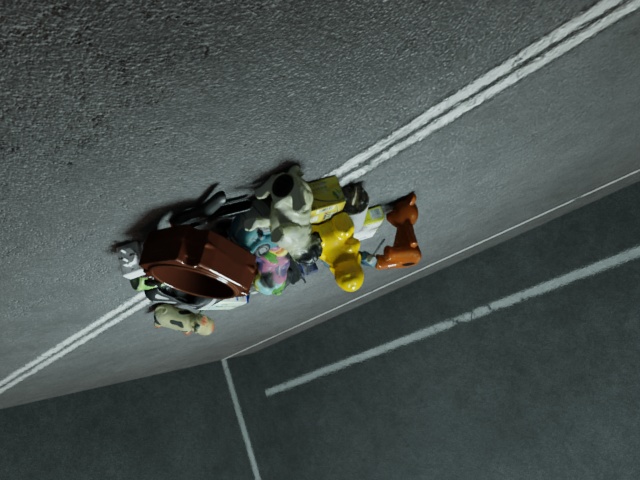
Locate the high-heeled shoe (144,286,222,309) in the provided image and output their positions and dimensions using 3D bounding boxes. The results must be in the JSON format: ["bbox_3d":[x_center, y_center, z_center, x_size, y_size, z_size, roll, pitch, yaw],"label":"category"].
[{"bbox_3d":[-0.361,0.141,1.486,0.249,0.086,0.145,0,164,-28],"label":"high-heeled shoe"}]

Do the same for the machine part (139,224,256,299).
[{"bbox_3d":[-0.250,0.052,1.107,0.201,0.087,0.201,-8,151,39],"label":"machine part"}]

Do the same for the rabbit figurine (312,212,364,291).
[{"bbox_3d":[0.045,0.044,1.245,0.122,0.173,0.162,-25,161,-1],"label":"rabbit figurine"}]

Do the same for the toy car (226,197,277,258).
[{"bbox_3d":[-0.114,-0.039,1.155,0.162,0.109,0.102,-19,142,-31],"label":"toy car"}]

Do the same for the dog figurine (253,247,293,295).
[{"bbox_3d":[-0.106,0.042,1.323,0.108,0.191,0.219,-7,177,-20],"label":"dog figurine"}]

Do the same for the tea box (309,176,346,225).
[{"bbox_3d":[-0.007,-0.073,1.224,0.098,0.068,0.169,-16,166,-14],"label":"tea box"}]

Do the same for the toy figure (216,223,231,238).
[{"bbox_3d":[-0.202,0.041,1.251,0.089,0.082,0.180,10,134,3],"label":"toy figure"}]

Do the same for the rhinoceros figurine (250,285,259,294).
[{"bbox_3d":[-0.243,0.135,1.661,0.112,0.073,0.190,-31,162,32],"label":"rhinoceros figurine"}]

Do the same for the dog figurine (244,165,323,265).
[{"bbox_3d":[-0.041,-0.044,1.100,0.172,0.121,0.190,-56,147,4],"label":"dog figurine"}]

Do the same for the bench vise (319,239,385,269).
[{"bbox_3d":[0.073,0.037,1.501,0.241,0.129,0.223,15,163,45],"label":"bench vise"}]

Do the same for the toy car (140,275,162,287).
[{"bbox_3d":[-0.328,0.058,1.245,0.202,0.089,0.053,-3,-168,-45],"label":"toy car"}]

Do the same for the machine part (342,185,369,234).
[{"bbox_3d":[0.077,-0.070,1.324,0.079,0.079,0.243,-18,166,-6],"label":"machine part"}]

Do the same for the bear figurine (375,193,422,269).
[{"bbox_3d":[0.216,-0.026,1.483,0.132,0.196,0.120,-2,165,-16],"label":"bear figurine"}]

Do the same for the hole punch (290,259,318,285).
[{"bbox_3d":[-0.055,0.053,1.505,0.092,0.142,0.116,-24,172,-21],"label":"hole punch"}]

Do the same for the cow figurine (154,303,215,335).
[{"bbox_3d":[-0.428,0.250,1.698,0.195,0.085,0.127,17,155,-4],"label":"cow figurine"}]
